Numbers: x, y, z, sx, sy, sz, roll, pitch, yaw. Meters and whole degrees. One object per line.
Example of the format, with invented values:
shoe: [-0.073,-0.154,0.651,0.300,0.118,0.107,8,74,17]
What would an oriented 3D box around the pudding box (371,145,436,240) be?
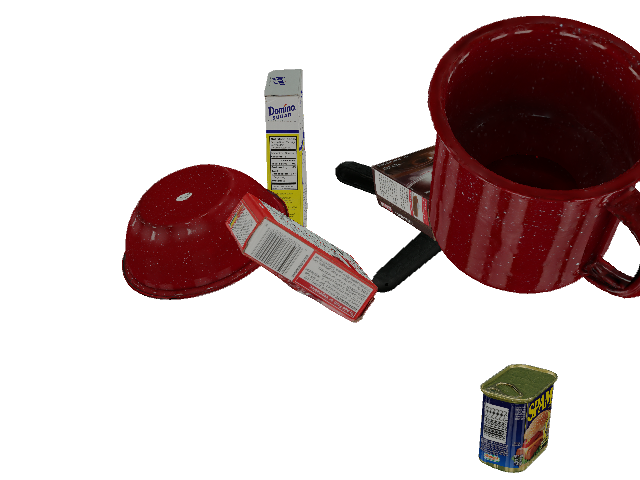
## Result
pudding box: [0.110,-0.046,0.825,0.113,0.039,0.090,-21,27,-19]

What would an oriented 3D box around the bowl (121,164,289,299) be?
bowl: [-0.112,-0.020,0.956,0.162,0.055,0.162,-14,36,10]

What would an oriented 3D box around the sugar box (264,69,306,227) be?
sugar box: [-0.040,-0.099,1.225,0.048,0.176,0.093,-3,26,2]

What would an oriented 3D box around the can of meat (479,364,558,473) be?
can of meat: [0.207,0.187,1.128,0.058,0.084,0.101,11,16,31]

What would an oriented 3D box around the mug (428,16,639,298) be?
mug: [0.096,-0.023,0.437,0.093,0.117,0.081,-34,-27,-20]

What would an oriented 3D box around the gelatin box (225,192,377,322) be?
gelatin box: [-0.013,0.010,0.674,0.089,0.030,0.073,33,6,-19]

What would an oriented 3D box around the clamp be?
clamp: [0.126,-0.019,1.055,0.210,0.164,0.036,-2,-40,-6]
